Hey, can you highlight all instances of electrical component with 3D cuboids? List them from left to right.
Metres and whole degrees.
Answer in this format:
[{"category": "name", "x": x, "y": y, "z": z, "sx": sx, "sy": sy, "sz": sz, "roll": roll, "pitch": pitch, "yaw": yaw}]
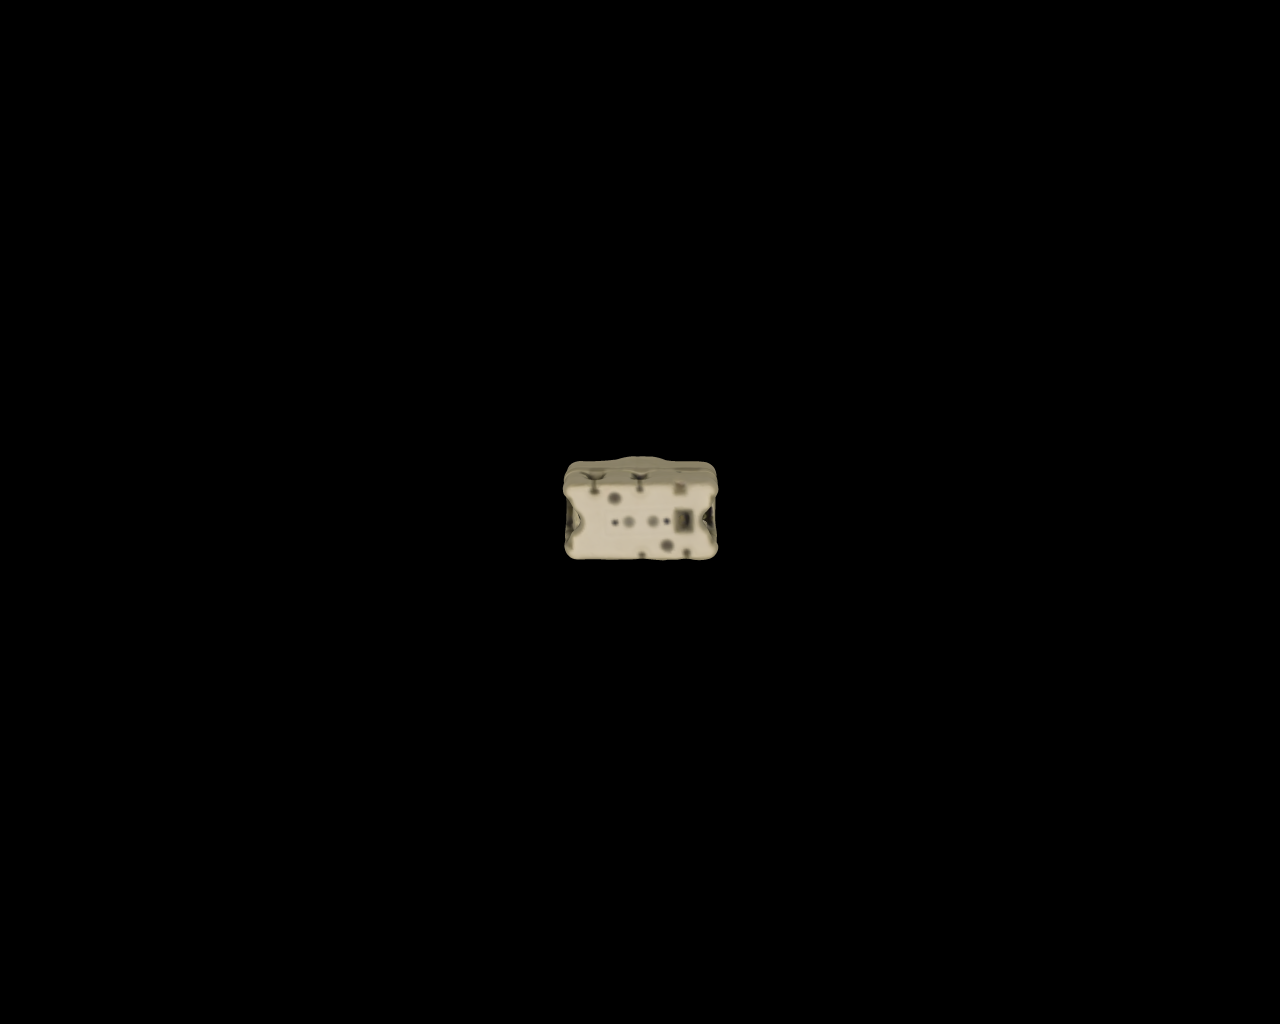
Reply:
[{"category": "electrical component", "x": 0.001, "y": -0.003, "z": 0.650, "sx": 0.089, "sy": 0.050, "sz": 0.056, "roll": 0, "pitch": 17, "yaw": 0}]
